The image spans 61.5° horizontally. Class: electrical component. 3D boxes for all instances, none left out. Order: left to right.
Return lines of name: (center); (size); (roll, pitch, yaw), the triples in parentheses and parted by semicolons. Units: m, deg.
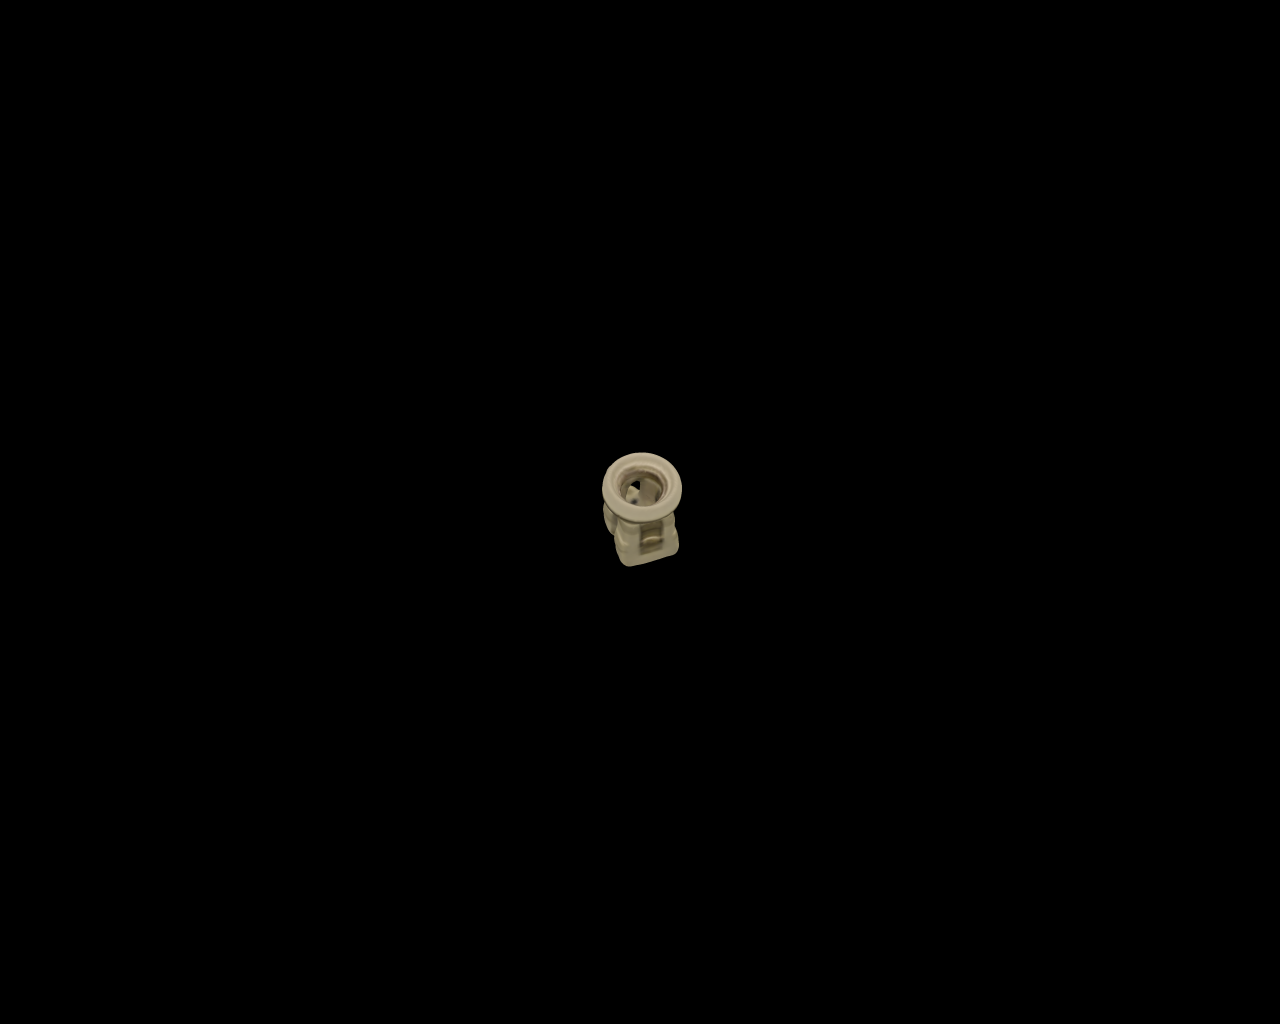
electrical component: (0.001, -0.003, 0.650); (0.048, 0.066, 0.055); (-15, -36, -11)
